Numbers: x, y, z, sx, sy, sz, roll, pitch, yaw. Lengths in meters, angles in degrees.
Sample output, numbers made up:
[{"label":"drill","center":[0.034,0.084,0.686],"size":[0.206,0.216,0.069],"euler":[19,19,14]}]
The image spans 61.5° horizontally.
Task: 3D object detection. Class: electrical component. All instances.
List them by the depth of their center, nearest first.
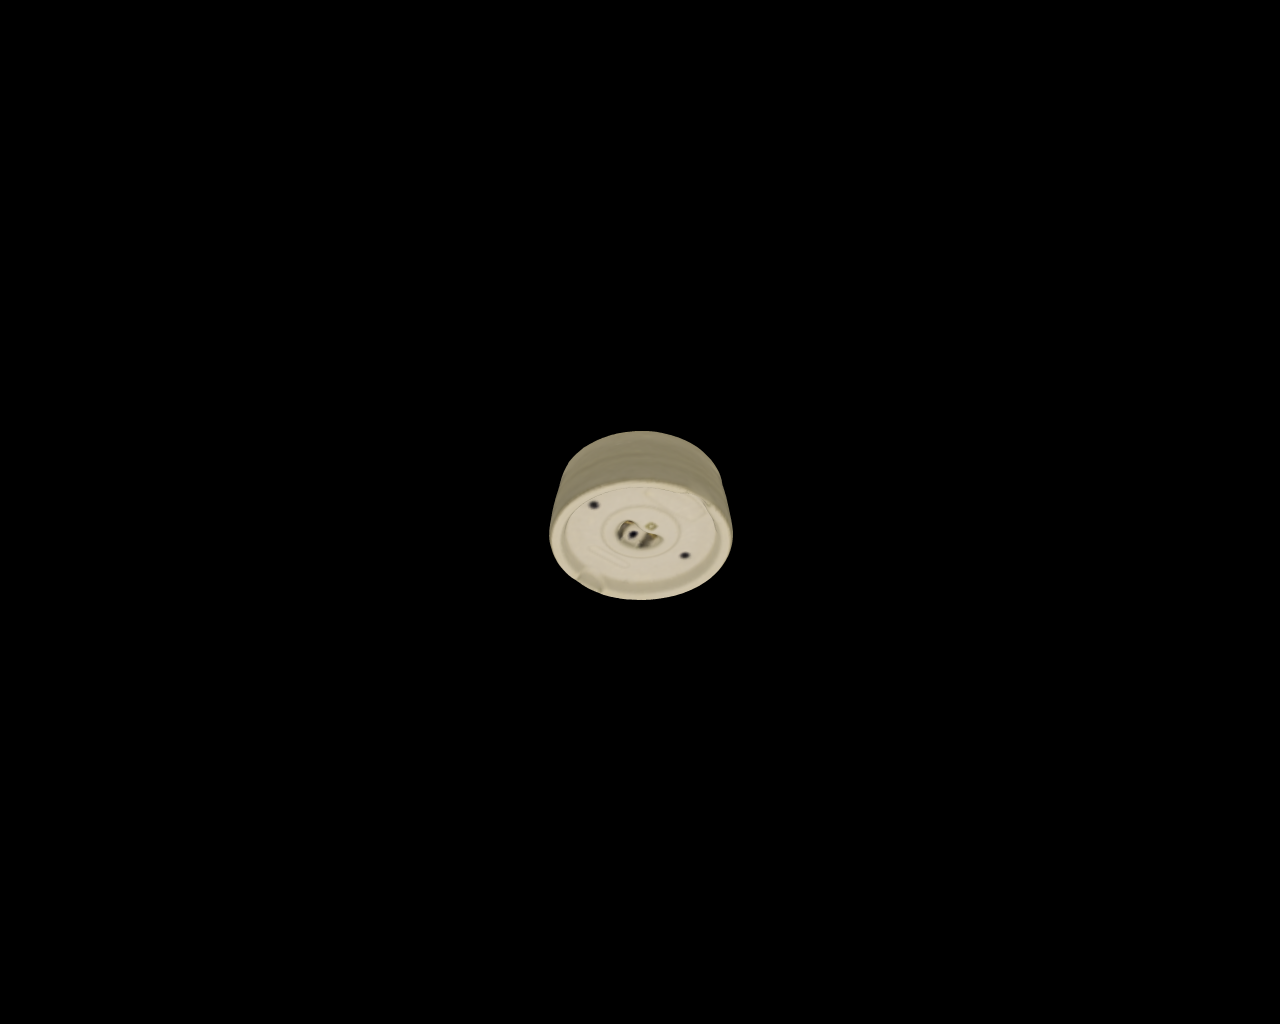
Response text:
[{"label":"electrical component","center":[0.001,-0.003,0.650],"size":[0.108,0.060,0.108],"euler":[0,-43,0]}]
